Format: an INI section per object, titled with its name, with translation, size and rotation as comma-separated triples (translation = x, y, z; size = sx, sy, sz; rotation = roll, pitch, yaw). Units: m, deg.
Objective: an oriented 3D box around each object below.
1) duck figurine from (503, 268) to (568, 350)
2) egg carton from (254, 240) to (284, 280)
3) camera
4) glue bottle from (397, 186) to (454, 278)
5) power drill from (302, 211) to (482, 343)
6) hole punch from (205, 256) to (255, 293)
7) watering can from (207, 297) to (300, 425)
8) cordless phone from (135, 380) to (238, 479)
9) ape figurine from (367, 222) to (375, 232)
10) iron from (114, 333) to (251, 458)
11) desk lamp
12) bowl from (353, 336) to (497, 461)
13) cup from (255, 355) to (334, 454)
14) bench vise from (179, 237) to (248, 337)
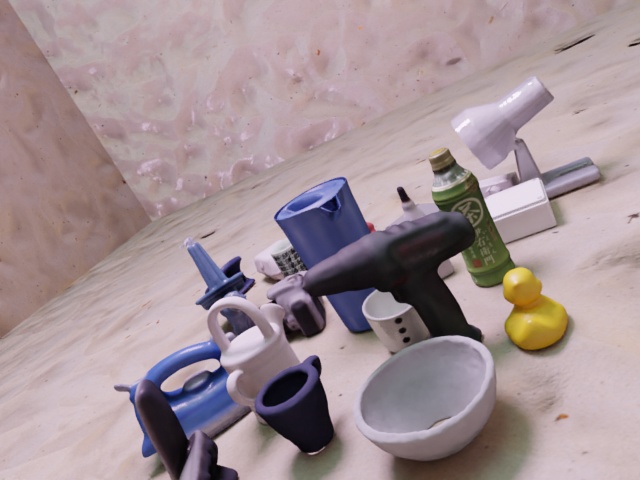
[duck figurine]
translation = 0.258, 0.078, 0.713
size = 0.077, 0.086, 0.104
rotation = -22, 18, 23
[egg carton]
translation = -0.097, 0.051, 1.406
size = 0.107, 0.069, 0.150
rotation = -36, 18, -23
[camera]
translation = -0.069, 0.126, 1.083
size = 0.136, 0.101, 0.143
rotation = -27, 17, 8
[glue bottle]
translation = 0.172, -0.017, 0.983
size = 0.037, 0.173, 0.078
rotation = -29, 17, 0
[power drill]
translation = 0.116, 0.074, 0.743
size = 0.230, 0.209, 0.075
rotation = -33, 17, -12
[hole punch]
translation = -0.239, 0.104, 1.447
size = 0.100, 0.091, 0.109
rotation = -14, 22, 41
[watering can]
translation = -0.096, 0.163, 0.852
size = 0.101, 0.194, 0.173
rotation = -27, 17, 7
[cordless phone]
translation = -0.181, 0.270, 0.694
size = 0.094, 0.185, 0.147
rotation = -30, 17, -4
[ape figurine]
translation = 0.083, -0.023, 1.288
size = 0.078, 0.092, 0.076
rotation = -29, 17, 0
[iron]
translation = -0.189, 0.224, 0.919
size = 0.258, 0.141, 0.118
rotation = -32, 17, -10
[desk lamp]
translation = 0.374, -0.179, 1.059
size = 0.203, 0.214, 0.118
rotation = -23, 18, 21
[bowl]
translation = 0.125, 0.186, 0.634
size = 0.167, 0.075, 0.167
rotation = -26, 17, 9
[cup]
translation = -0.018, 0.216, 0.742
size = 0.091, 0.095, 0.118
rotation = -15, 21, 38
[bench vise]
translation = -0.203, 0.088, 1.207
size = 0.122, 0.220, 0.206
rotation = -40, 20, -32
